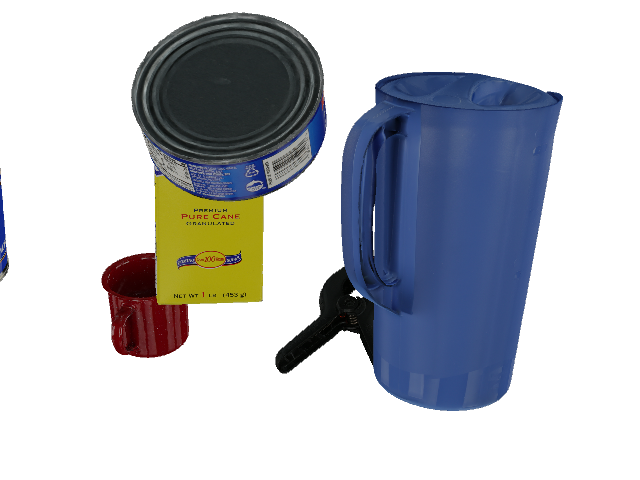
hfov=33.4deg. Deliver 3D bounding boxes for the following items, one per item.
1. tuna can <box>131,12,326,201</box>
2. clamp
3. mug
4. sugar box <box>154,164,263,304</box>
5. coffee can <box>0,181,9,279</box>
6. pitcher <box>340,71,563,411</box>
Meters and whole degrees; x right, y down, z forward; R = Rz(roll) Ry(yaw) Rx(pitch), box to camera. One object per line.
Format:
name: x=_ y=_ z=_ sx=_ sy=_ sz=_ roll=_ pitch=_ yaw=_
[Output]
tuna can: x=-0.040 y=-0.060 z=0.483 sx=0.086 sy=0.086 sz=0.034 roll=0 pitch=-32 yaw=6
clamp: x=0.040 y=0.082 z=1.090 sx=0.120 sy=0.171 sz=0.039 roll=16 pitch=-39 yaw=18
mug: x=-0.187 y=0.077 z=1.134 sx=0.093 sy=0.081 sz=0.117 roll=9 pitch=32 yaw=15
sugar box: x=-0.095 y=-0.036 z=0.905 sx=0.093 sy=0.176 sz=0.048 roll=-2 pitch=16 yaw=-10
coffee can: x=-0.224 y=-0.046 z=0.573 sx=0.103 sy=0.140 sz=0.103 roll=3 pitch=25 yaw=-1
pitcher: x=0.091 y=0.001 z=0.794 sx=0.149 sy=0.243 sz=0.145 roll=5 pitch=19 yaw=5
